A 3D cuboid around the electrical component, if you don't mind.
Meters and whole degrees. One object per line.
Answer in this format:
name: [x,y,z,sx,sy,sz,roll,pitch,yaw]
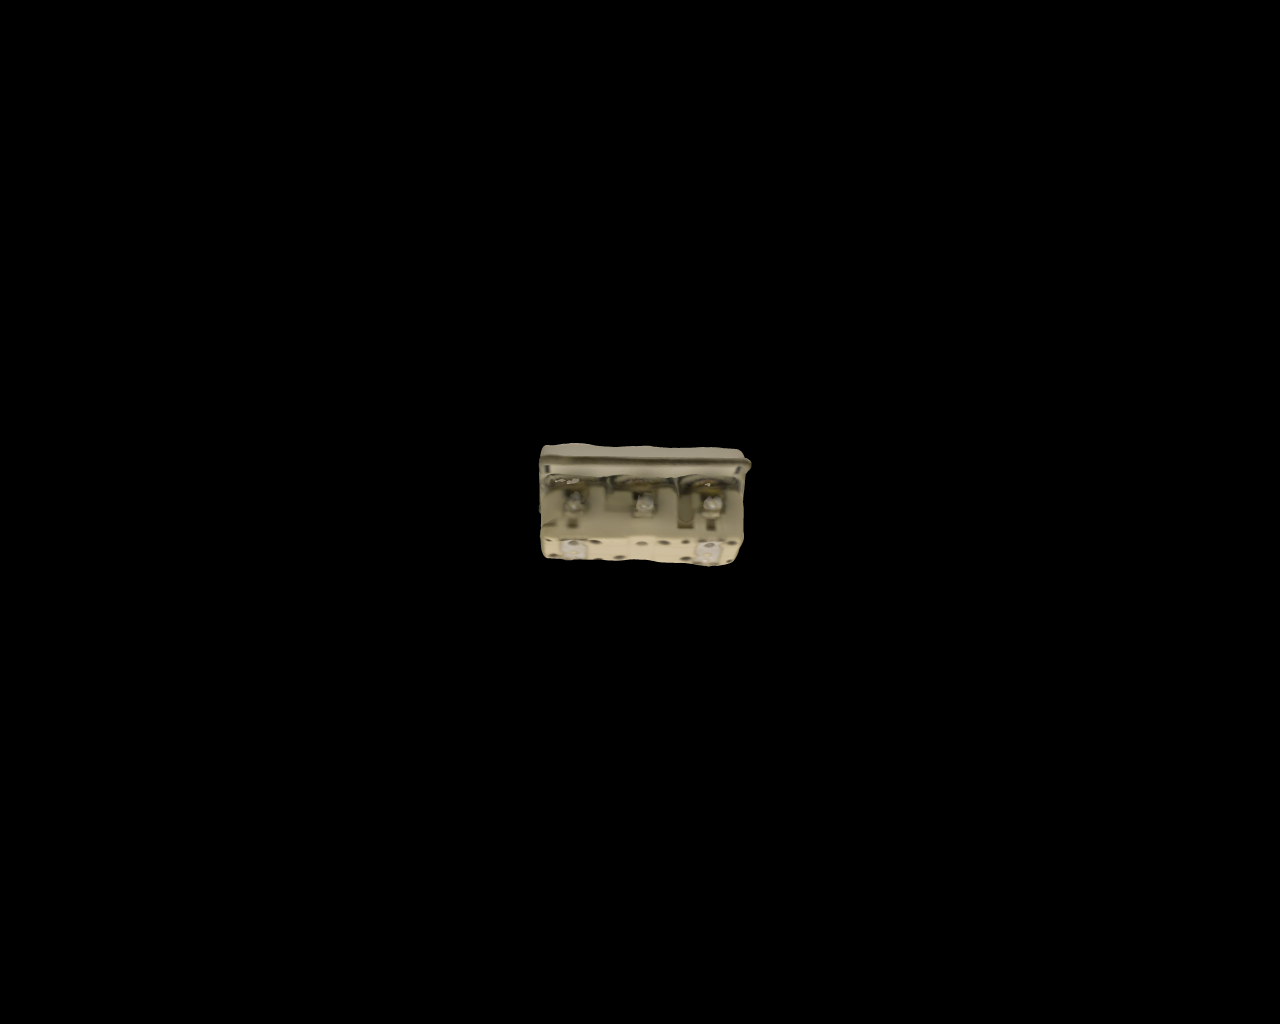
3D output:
electrical component: [0.001,-0.003,0.650,0.121,0.063,0.078,2,-24,-5]
